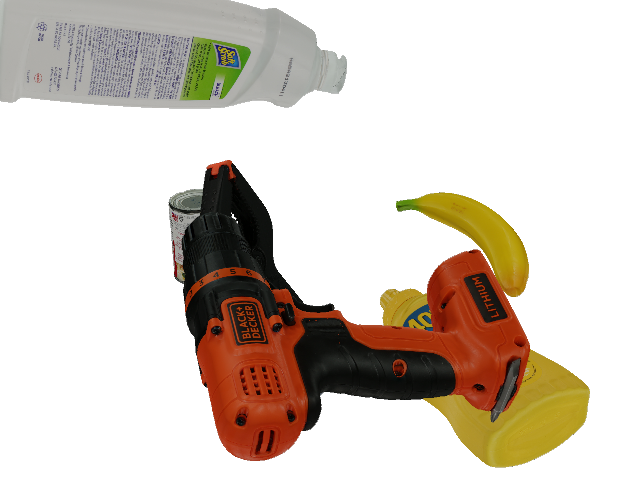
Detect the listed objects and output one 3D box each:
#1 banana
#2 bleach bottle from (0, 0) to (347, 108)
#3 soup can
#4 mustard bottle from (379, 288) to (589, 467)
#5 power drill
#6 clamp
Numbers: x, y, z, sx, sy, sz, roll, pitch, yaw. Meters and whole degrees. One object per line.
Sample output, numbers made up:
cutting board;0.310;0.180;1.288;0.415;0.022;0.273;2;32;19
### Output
banana;0.159;-0.004;1.081;0.069;0.037;0.198;-34;39;-14
bleach bottle;-0.106;-0.136;0.787;0.250;0.068;0.103;7;-42;-14
soup can;-0.150;-0.004;1.312;0.068;0.102;0.068;-1;26;0
mustard bottle;0.106;0.090;0.813;0.096;0.058;0.192;-20;36;-25
power drill;0.014;0.046;0.633;0.187;0.057;0.184;-2;41;-15
clamp;-0.067;0.026;1.042;0.036;0.210;0.164;-11;0;35
